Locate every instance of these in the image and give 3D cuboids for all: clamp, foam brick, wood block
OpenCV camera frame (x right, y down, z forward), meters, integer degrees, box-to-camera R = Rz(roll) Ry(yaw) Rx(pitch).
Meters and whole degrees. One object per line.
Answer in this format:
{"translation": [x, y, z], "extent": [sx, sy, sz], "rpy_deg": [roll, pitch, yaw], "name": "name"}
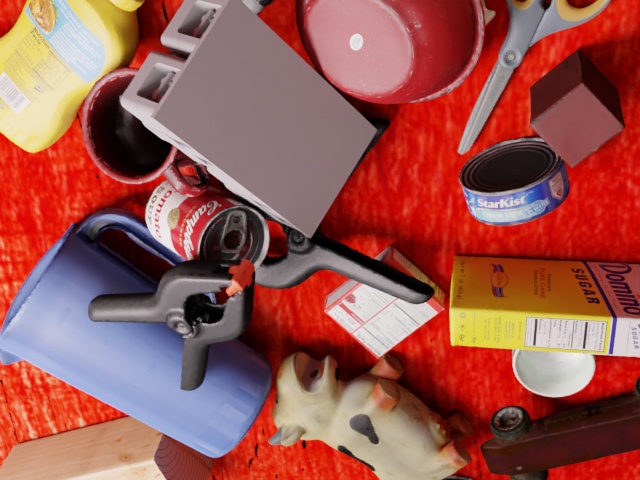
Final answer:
{"translation": [-0.006, 0.001, 0.942], "extent": [0.210, 0.036, 0.164], "rpy_deg": [-19, 97, 23], "name": "clamp"}
{"translation": [0.199, -0.103, 0.831], "extent": [0.051, 0.078, 0.053], "rpy_deg": [44, 119, -14], "name": "foam brick"}
{"translation": [-0.104, 0.069, 0.883], "extent": [0.172, 0.039, 0.120], "rpy_deg": [-23, 125, 41], "name": "clamp"}
{"translation": [-0.230, 0.253, 1.118], "extent": [0.206, 0.090, 0.091], "rpy_deg": [-17, 116, 19], "name": "wood block"}

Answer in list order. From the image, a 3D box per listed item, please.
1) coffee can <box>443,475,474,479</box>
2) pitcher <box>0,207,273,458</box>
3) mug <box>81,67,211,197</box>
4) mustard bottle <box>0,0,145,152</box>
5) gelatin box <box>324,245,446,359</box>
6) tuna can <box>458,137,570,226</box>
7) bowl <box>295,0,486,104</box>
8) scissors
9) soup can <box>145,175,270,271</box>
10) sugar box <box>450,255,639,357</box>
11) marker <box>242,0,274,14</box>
{"translation": [0.126, 0.325, 1.085], "extent": [0.103, 0.102, 0.140], "rpy_deg": [22, 122, -3], "name": "coffee can"}
{"translation": [-0.162, 0.092, 0.994], "extent": [0.242, 0.145, 0.149], "rpy_deg": [33, 146, -14], "name": "pitcher"}
{"translation": [-0.129, -0.087, 0.882], "extent": [0.093, 0.081, 0.117], "rpy_deg": [-39, 83, 24], "name": "mug"}
{"translation": [-0.207, -0.164, 0.882], "extent": [0.192, 0.058, 0.096], "rpy_deg": [-38, 93, 27], "name": "mustard bottle"}
{"translation": [0.059, 0.058, 0.982], "extent": [0.073, 0.030, 0.089], "rpy_deg": [41, 119, -16], "name": "gelatin box"}
{"translation": [0.158, -0.048, 0.867], "extent": [0.086, 0.086, 0.033], "rpy_deg": [-12, 120, 17], "name": "tuna can"}
{"translation": [0.040, -0.161, 0.809], "extent": [0.162, 0.055, 0.162], "rpy_deg": [19, 136, 20], "name": "bowl"}
{"translation": [0.172, -0.151, 0.844], "extent": [0.096, 0.016, 0.202], "rpy_deg": [9, 122, 5], "name": "scissors"}
{"translation": [-0.098, -0.011, 0.910], "extent": [0.068, 0.102, 0.068], "rpy_deg": [-15, 117, -31], "name": "soup can"}
{"translation": [0.201, 0.055, 0.916], "extent": [0.176, 0.093, 0.048], "rpy_deg": [0, 120, 10], "name": "sugar box"}
{"translation": [-0.073, -0.178, 0.872], "extent": [0.121, 0.020, 0.020], "rpy_deg": [-34, 110, 26], "name": "marker"}
